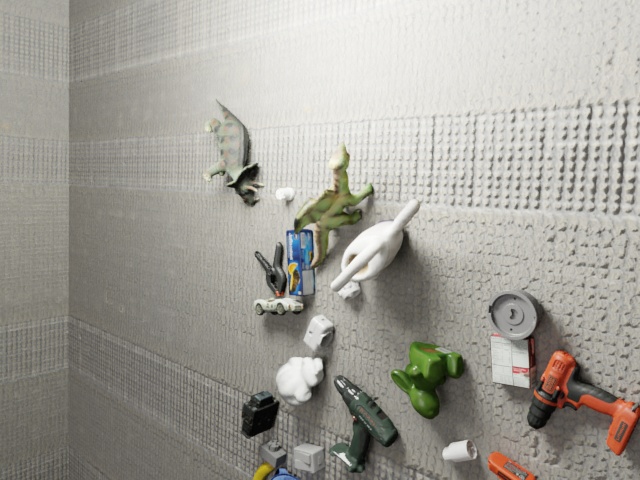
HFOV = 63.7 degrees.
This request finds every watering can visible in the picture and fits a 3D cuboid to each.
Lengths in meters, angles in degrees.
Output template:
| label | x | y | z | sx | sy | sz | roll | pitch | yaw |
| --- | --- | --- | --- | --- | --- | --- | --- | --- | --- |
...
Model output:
| label | x | y | z | sx | sy | sz | roll | pitch | yaw |
| --- | --- | --- | --- | --- | --- | --- | --- | --- | --- |
| watering can | 0.154 | 0.005 | 1.277 | 0.104 | 0.227 | 0.342 | 46 | 120 | 6 |

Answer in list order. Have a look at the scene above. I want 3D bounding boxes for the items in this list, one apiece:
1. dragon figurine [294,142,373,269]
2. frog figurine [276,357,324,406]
| label | x | y | z | sx | sy | sz | roll | pitch | yaw |
| --- | --- | --- | --- | --- | --- | --- | --- | --- | --- |
| dragon figurine | 0.004 | -0.070 | 1.394 | 0.123 | 0.243 | 0.404 | 35 | 112 | 29 |
| frog figurine | -0.056 | 0.418 | 1.541 | 0.156 | 0.122 | 0.140 | -41 | 46 | 47 |
